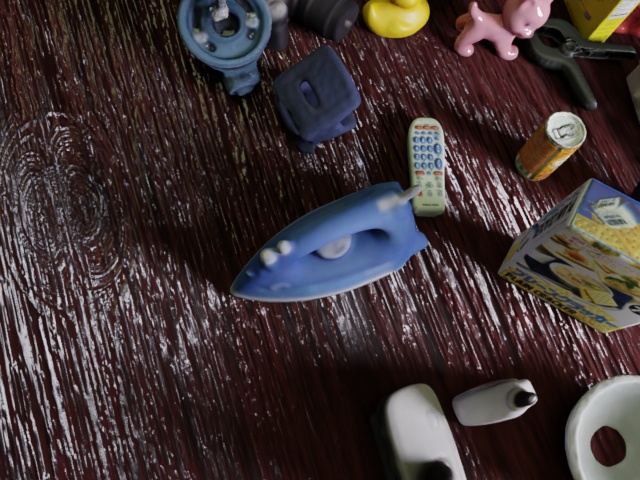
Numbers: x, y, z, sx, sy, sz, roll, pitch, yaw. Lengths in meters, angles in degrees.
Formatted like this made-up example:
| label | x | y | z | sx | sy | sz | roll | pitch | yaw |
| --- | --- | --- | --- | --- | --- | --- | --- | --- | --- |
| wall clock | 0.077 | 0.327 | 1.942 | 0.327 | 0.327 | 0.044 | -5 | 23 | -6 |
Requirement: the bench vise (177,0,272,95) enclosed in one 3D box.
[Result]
| label | x | y | z | sx | sy | sz | roll | pitch | yaw |
| --- | --- | --- | --- | --- | --- | --- | --- | --- | --- |
| bench vise | -0.147 | -0.318 | 0.739 | 0.121 | 0.220 | 0.207 | -38 | 78 | -12 |

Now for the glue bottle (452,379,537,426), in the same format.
| label | x | y | z | sx | sy | sz | roll | pitch | yaw |
| --- | --- | --- | --- | --- | --- | --- | --- | --- | --- |
| glue bottle | 0.203 | 0.177 | 0.634 | 0.078 | 0.173 | 0.037 | -22 | 75 | -9 |

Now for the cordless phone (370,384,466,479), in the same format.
| label | x | y | z | sx | sy | sz | roll | pitch | yaw |
| --- | --- | --- | --- | --- | --- | --- | --- | --- | --- |
| cordless phone | 0.118 | 0.228 | 0.608 | 0.094 | 0.185 | 0.147 | -19 | 75 | -8 |

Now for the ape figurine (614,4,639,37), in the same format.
| label | x | y | z | sx | sy | sz | roll | pitch | yaw |
| --- | --- | --- | --- | --- | --- | --- | --- | --- | --- |
| ape figurine | 0.474 | -0.347 | 0.845 | 0.076 | 0.092 | 0.078 | -26 | 76 | -10 |

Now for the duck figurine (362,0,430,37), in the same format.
| label | x | y | z | sx | sy | sz | roll | pitch | yaw |
| --- | --- | --- | --- | --- | --- | --- | --- | --- | --- |
| duck figurine | 0.115 | -0.349 | 0.831 | 0.104 | 0.086 | 0.077 | -14 | 74 | -6 |

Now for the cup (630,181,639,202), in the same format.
| label | x | y | z | sx | sy | sz | roll | pitch | yaw |
| --- | --- | --- | --- | --- | --- | --- | --- | --- | --- |
| cup | 0.450 | -0.057 | 0.756 | 0.091 | 0.095 | 0.118 | 26 | 74 | 5 |

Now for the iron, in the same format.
| label | x | y | z | sx | sy | sz | roll | pitch | yaw |
| --- | --- | --- | --- | --- | --- | --- | --- | --- | --- |
| iron | 0.006 | 0.002 | 0.693 | 0.258 | 0.141 | 0.118 | -23 | 76 | -9 |

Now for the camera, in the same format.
| label | x | y | z | sx | sy | sz | roll | pitch | yaw |
| --- | --- | --- | --- | --- | --- | --- | --- | --- | --- |
| camera | -0.023 | -0.339 | 0.814 | 0.136 | 0.101 | 0.143 | 36 | 75 | 8 |

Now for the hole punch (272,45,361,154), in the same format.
| label | x | y | z | sx | sy | sz | roll | pitch | yaw |
| --- | --- | --- | --- | --- | --- | --- | --- | --- | --- |
| hole punch | -0.006 | -0.190 | 0.775 | 0.101 | 0.091 | 0.108 | -26 | 76 | -10 |

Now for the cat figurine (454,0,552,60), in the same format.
| label | x | y | z | sx | sy | sz | roll | pitch | yaw |
| --- | --- | --- | --- | --- | --- | --- | --- | --- | --- |
| cat figurine | 0.265 | -0.318 | 0.813 | 0.128 | 0.118 | 0.067 | 2 | 73 | -2 |

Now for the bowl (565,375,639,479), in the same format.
| label | x | y | z | sx | sy | sz | roll | pitch | yaw |
| --- | --- | --- | --- | --- | --- | --- | --- | --- | --- |
| bowl | 0.358 | 0.245 | 0.672 | 0.167 | 0.075 | 0.167 | 1 | 73 | -2 |
